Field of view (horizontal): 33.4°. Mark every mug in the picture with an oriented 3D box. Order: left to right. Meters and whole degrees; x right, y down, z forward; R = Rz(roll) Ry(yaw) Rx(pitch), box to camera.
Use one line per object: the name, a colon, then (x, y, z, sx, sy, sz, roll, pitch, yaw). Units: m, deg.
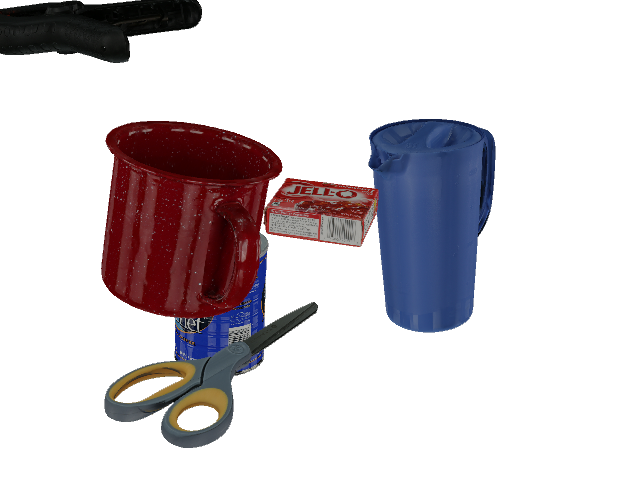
mug: (-0.066, -0.006, 0.564, 0.093, 0.081, 0.117, -6, 28, -37)

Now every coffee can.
coffee can: (-0.111, 0.065, 1.182, 0.103, 0.140, 0.103, 2, 22, -1)

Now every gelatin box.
gelatin box: (0.002, -0.027, 0.951, 0.089, 0.030, 0.073, 8, 25, 11)

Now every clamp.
clamp: (-0.177, -0.162, 0.799, 0.172, 0.039, 0.120, 11, 23, 29)

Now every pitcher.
pitcher: (0.138, -0.021, 1.285, 0.149, 0.243, 0.145, -1, 23, 7)

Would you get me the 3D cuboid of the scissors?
scissors: (-0.055, 0.095, 0.764, 0.201, 0.016, 0.096, -17, 36, -33)
